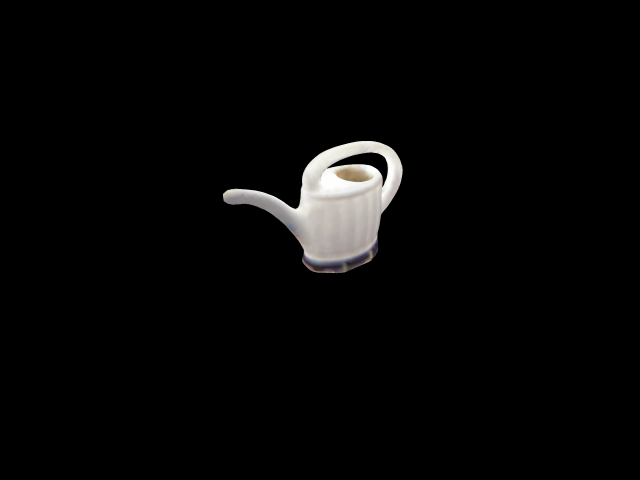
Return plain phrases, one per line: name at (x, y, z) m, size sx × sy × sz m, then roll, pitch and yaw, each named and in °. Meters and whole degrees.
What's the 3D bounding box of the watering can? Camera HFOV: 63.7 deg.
watering can at (0.003, -0.043, 0.850) m, size 0.351 × 0.219 × 0.105 m, roll -21°, pitch 36°, yaw -31°
